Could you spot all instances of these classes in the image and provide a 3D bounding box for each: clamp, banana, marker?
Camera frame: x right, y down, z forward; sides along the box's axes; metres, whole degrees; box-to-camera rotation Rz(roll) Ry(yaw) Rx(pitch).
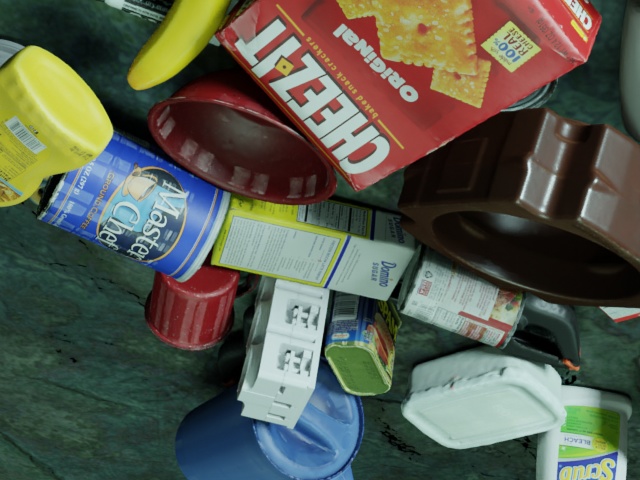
[{"bbox_3d":[-0.053,0.129,1.188,0.120,0.039,0.172,26,147,-12],"label":"clamp"},{"bbox_3d":[-0.094,-0.186,0.767,0.069,0.037,0.198,11,134,-7],"label":"banana"},{"bbox_3d":[-0.131,-0.178,0.816,0.121,0.020,0.020,18,143,-11],"label":"marker"},{"bbox_3d":[0.190,0.064,1.043,0.209,0.036,0.165,30,140,-19],"label":"clamp"}]

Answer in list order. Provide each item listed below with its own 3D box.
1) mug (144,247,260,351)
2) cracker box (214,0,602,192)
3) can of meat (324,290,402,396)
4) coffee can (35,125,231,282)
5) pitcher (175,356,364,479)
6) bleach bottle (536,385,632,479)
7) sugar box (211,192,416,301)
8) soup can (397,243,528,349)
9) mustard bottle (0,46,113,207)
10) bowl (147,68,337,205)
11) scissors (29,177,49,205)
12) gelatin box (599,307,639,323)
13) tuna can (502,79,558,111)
[{"bbox_3d":[-0.114,0.047,1.062,0.117,0.093,0.082,-12,144,-24],"label":"mug"},{"bbox_3d":[0.055,-0.147,0.735,0.214,0.072,0.164,-29,111,40],"label":"cracker box"},{"bbox_3d":[0.043,0.099,1.086,0.057,0.084,0.102,-5,141,19],"label":"can of meat"},{"bbox_3d":[-0.164,-0.037,0.940,0.140,0.102,0.103,26,141,-19],"label":"coffee can"},{"bbox_3d":[-0.062,0.224,1.181,0.144,0.149,0.243,18,154,-25],"label":"pitcher"},{"bbox_3d":[0.280,0.281,1.130,0.102,0.250,0.068,9,144,1],"label":"bleach bottle"},{"bbox_3d":[-0.007,0.001,0.997,0.176,0.048,0.093,11,144,-10],"label":"sugar box"},{"bbox_3d":[0.128,0.051,0.970,0.102,0.068,0.069,20,143,-1],"label":"soup can"},{"bbox_3d":[-0.259,-0.076,0.858,0.192,0.058,0.096,-24,120,37],"label":"mustard bottle"},{"bbox_3d":[-0.055,-0.090,0.863,0.162,0.055,0.162,18,159,7],"label":"bowl"},{"bbox_3d":[-0.196,-0.032,1.027,0.201,0.016,0.096,27,141,-21],"label":"scissors"},{"bbox_3d":[0.284,0.036,0.991,0.073,0.030,0.089,-23,132,38],"label":"gelatin box"},{"bbox_3d":[0.135,-0.133,0.799,0.086,0.033,0.086,7,143,5],"label":"tuna can"}]
